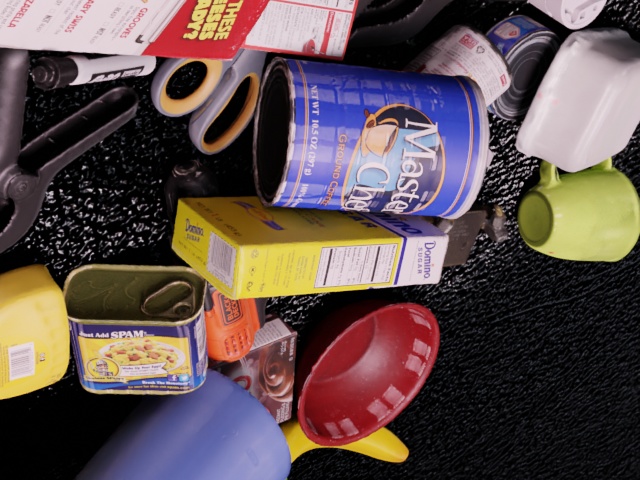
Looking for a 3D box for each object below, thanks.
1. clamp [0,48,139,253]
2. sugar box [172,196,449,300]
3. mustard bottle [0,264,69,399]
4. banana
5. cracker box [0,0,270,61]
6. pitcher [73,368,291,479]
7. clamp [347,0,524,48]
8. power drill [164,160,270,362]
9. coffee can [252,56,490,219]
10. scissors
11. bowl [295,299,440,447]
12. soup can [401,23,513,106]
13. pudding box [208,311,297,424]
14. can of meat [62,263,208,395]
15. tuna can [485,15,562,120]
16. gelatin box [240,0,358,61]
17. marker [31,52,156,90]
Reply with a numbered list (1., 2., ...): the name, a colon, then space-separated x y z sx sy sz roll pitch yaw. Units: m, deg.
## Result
1. clamp: -0.189 -0.046 0.680 0.120 0.039 0.172 10 121 -51
2. sugar box: -0.005 0.001 0.757 0.175 0.093 0.048 -6 116 -34
3. mustard bottle: -0.264 0.082 0.701 0.191 0.058 0.096 -18 140 -30
4. banana: 0.010 0.194 1.028 0.037 0.069 0.197 -33 158 37
5. cracker box: -0.111 -0.180 0.577 0.213 0.072 0.164 -5 149 -39
6. pitcher: -0.131 0.224 0.800 0.242 0.149 0.145 -47 151 -40
7. clamp: 0.085 -0.210 0.782 0.209 0.036 0.164 -28 144 -18
8. power drill: -0.029 -0.010 0.837 0.187 0.057 0.184 -26 133 -21
9. coffee can: 0.033 -0.070 0.744 0.140 0.103 0.103 3 122 -17
10. scissors: -0.049 -0.152 0.733 0.096 0.016 0.202 11 114 -45
11. bowl: 0.033 0.111 0.986 0.161 0.055 0.162 -23 134 -26
12. soup can: 0.093 -0.115 0.846 0.102 0.069 0.068 -41 140 -7
13. pudding box: -0.069 0.124 0.921 0.089 0.039 0.113 -21 134 -28
14. can of meat: -0.132 0.067 0.782 0.102 0.057 0.084 1 132 1
15. tuna can: 0.168 -0.146 0.912 0.086 0.034 0.086 -23 134 -26
16. gelatin box: -0.018 -0.163 0.716 0.089 0.030 0.073 1 112 -31
17. marker: -0.135 -0.105 0.646 0.020 0.020 0.121 -65 168 20
